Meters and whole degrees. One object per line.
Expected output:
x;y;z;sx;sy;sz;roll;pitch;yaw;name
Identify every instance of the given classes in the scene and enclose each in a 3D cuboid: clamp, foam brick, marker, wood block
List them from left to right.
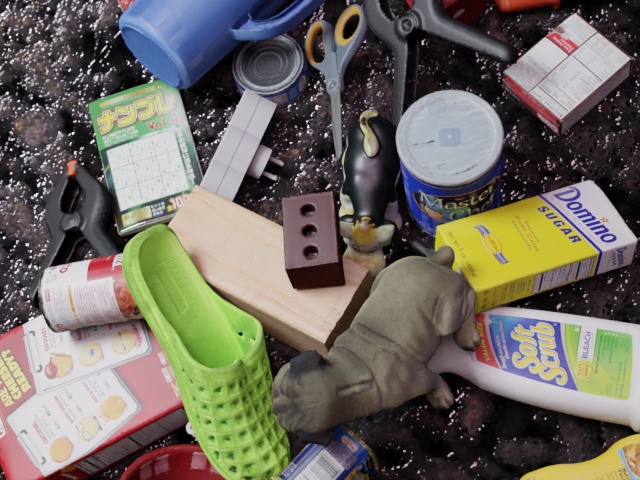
-0.274;-0.005;1.174;0.120;0.039;0.171;-21;56;5;clamp
-0.055;0.037;1.093;0.206;0.091;0.090;26;73;19;wood block
-0.007;0.001;1.022;0.053;0.051;0.078;-7;65;5;foam brick
0.099;-0.221;1.156;0.165;0.036;0.210;-43;69;31;clamp
0.142;0.034;1.101;0.121;0.020;0.020;34;76;20;marker

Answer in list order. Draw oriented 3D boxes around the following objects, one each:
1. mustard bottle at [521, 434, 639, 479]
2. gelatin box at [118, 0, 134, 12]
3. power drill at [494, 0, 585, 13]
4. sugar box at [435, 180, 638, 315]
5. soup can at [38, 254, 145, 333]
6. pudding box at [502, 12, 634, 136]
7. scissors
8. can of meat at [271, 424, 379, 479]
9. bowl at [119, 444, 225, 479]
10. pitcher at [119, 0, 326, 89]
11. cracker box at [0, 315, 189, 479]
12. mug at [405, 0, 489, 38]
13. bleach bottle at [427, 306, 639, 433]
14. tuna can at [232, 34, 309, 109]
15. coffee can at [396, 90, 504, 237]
0.286;0.230;0.973;0.191;0.058;0.096;-20;71;1;mustard bottle
-0.189;-0.279;1.281;0.089;0.030;0.073;-28;66;-3;gelatin box
0.277;-0.355;1.221;0.184;0.057;0.187;-10;66;5;power drill
0.213;0.005;1.060;0.176;0.048;0.093;-19;52;-10;sugar box
-0.216;0.051;1.048;0.102;0.068;0.068;-10;66;7;soup can
0.269;-0.181;1.160;0.113;0.039;0.090;-41;68;-6;pudding box
0.029;-0.185;1.175;0.096;0.016;0.202;-39;46;24;scissors
0.007;0.220;1.001;0.057;0.102;0.084;41;77;21;can of meat
-0.116;0.268;1.001;0.162;0.055;0.162;12;32;-8;bowl
-0.100;-0.281;1.199;0.242;0.149;0.145;-48;111;-16;pitcher
-0.231;0.144;1.088;0.213;0.072;0.164;-28;64;-2;cracker box
0.146;-0.285;1.204;0.117;0.093;0.081;-14;66;-37;mug
0.196;0.117;1.035;0.251;0.068;0.102;7;69;15;bleach bottle
-0.057;-0.195;1.221;0.086;0.033;0.086;-3;67;8;tuna can
0.133;-0.073;1.080;0.103;0.140;0.103;-3;67;8;coffee can
